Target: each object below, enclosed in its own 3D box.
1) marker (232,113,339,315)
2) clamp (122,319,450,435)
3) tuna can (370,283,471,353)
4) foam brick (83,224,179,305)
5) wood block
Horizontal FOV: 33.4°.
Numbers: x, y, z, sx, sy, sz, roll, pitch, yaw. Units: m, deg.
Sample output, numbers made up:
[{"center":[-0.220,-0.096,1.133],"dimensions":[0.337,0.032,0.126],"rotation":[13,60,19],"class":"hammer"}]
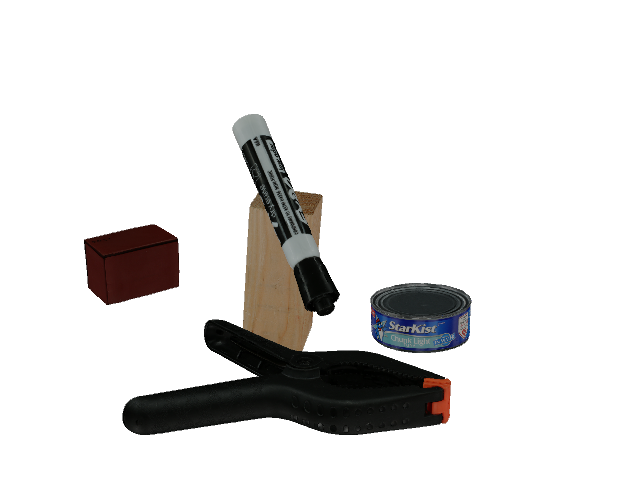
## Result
[{"center":[-0.018,-0.014,0.557],"dimensions":[0.020,0.121,0.020],"rotation":[-18,-27,-10],"class":"marker"},{"center":[-0.015,0.096,0.746],"dimensions":[0.210,0.036,0.164],"rotation":[2,18,7],"class":"clamp"},{"center":[0.085,0.066,0.912],"dimensions":[0.086,0.034,0.086],"rotation":[-1,16,0],"class":"tuna can"},{"center":[-0.182,0.022,1.031],"dimensions":[0.078,0.051,0.053],"rotation":[-14,25,-29],"class":"foam brick"},{"center":[-0.054,0.040,1.497],"dimensions":[0.090,0.206,0.090],"rotation":[7,22,6],"class":"wood block"}]
